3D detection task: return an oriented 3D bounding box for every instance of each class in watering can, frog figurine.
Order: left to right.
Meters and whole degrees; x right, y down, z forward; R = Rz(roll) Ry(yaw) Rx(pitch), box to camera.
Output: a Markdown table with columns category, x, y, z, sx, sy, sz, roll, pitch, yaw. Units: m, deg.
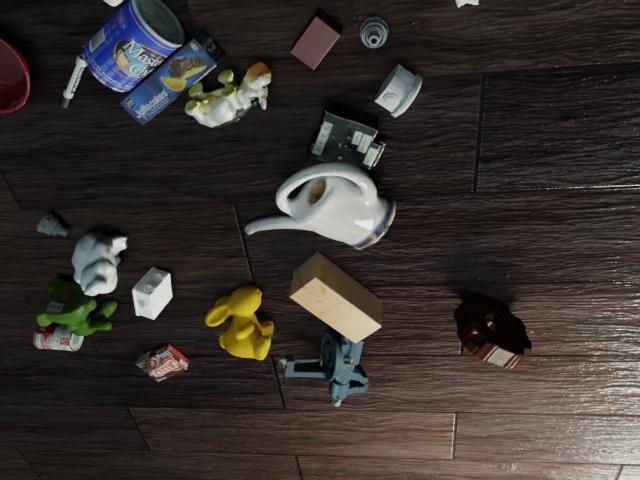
| category | x | y | z | sx | sy | sz | roll | pitch | yaw |
| --- | --- | --- | --- | --- | --- | --- | --- | --- | --- |
| frog figurine | -0.504 | 0.061 | 1.146 | 0.121 | 0.163 | 0.135 | 40 | 121 | -20 |
| watering can | 0.003 | -0.052 | 1.043 | 0.223 | 0.106 | 0.342 | 25 | 148 | -24 |
